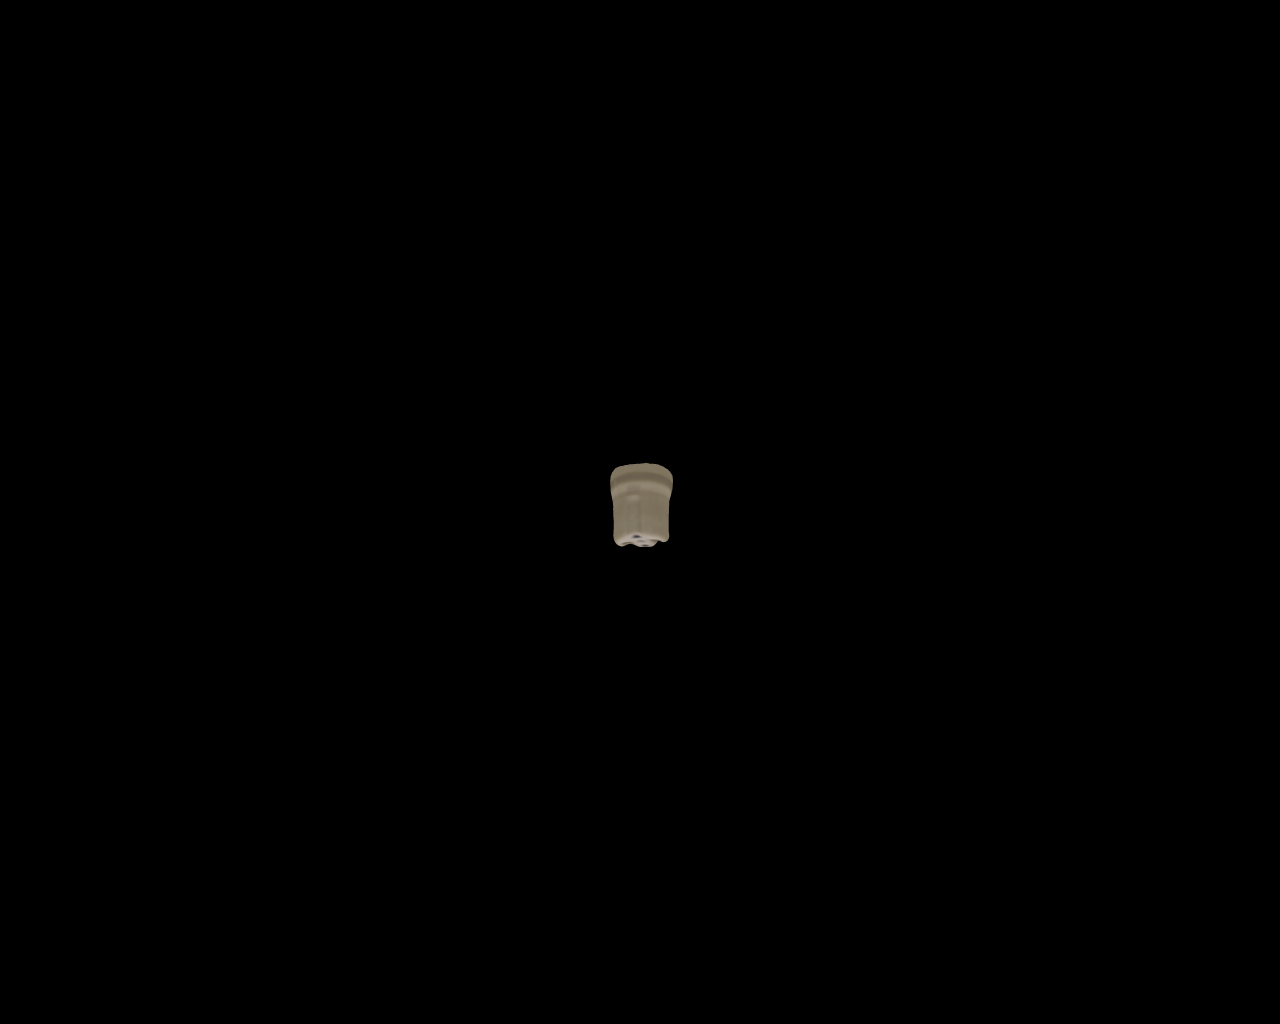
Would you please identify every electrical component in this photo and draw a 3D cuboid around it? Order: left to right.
[{"bbox_3d":[0.001,-0.003,0.650,0.040,0.046,0.040,0,-23,0],"label":"electrical component"}]
